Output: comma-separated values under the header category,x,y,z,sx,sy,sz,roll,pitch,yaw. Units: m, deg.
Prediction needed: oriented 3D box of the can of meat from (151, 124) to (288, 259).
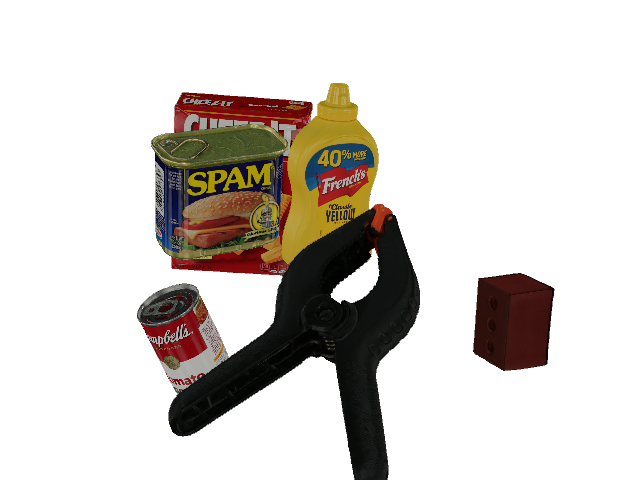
category,x,y,z,sx,sy,sz,roll,pitch,yaw
can of meat,-0.079,-0.038,0.829,0.102,0.084,0.057,-10,31,-24

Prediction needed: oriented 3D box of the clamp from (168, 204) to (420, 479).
category,x,y,z,sx,sy,sz,roll,pitch,yaw
clamp,0.012,0.056,0.568,0.120,0.171,0.039,26,-26,21

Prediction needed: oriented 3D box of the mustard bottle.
category,x,y,z,sx,sy,sz,roll,pitch,yaw
mustard bottle,0.013,-0.066,1.097,0.096,0.192,0.058,-5,21,-24

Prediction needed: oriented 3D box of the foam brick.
category,x,y,z,sx,sy,sz,roll,pitch,yaw
foam brick,0.180,0.076,0.998,0.051,0.078,0.053,-7,18,-26

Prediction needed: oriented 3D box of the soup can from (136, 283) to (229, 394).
category,x,y,z,sx,sy,sz,roll,pitch,yaw
soup can,-0.140,0.105,1.109,0.068,0.102,0.068,-16,29,9

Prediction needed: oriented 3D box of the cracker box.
category,x,y,z,sx,sy,sz,roll,pitch,yaw
cracker box,-0.099,-0.066,1.319,0.164,0.214,0.072,4,22,0
